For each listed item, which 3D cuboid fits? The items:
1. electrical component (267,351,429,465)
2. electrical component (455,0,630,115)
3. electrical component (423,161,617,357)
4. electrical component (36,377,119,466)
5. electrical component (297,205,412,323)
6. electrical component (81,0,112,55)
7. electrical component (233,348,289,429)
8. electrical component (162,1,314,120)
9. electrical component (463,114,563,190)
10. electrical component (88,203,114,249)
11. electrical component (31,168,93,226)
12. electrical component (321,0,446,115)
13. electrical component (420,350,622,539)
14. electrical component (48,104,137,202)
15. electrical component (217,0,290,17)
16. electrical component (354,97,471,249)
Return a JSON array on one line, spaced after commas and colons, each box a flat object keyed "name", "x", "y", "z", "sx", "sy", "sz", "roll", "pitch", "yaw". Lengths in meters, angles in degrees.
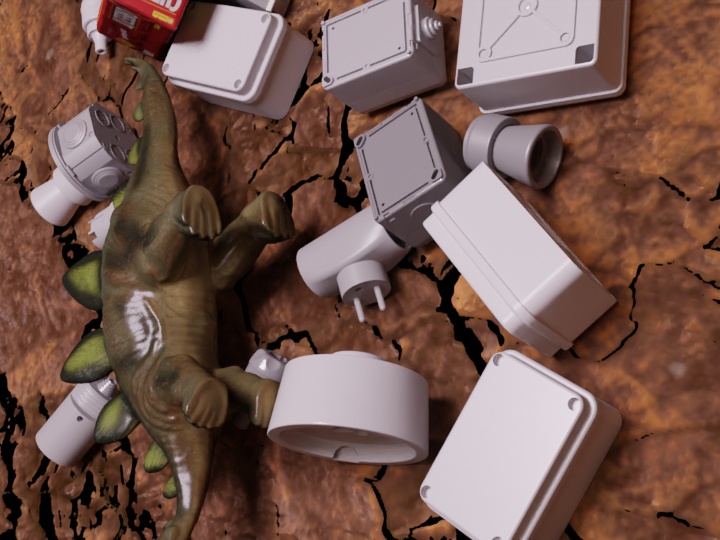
[{"name": "electrical component", "x": -0.004, "y": 0.089, "z": 0.725, "sx": 0.108, "sy": 0.108, "sz": 0.060, "roll": -8, "pitch": 64, "yaw": 34}, {"name": "electrical component", "x": 0.128, "y": -0.171, "z": 0.749, "sx": 0.109, "sy": 0.056, "sz": 0.108, "roll": -4, "pitch": 72, "yaw": 35}, {"name": "electrical component", "x": 0.102, "y": -0.006, "z": 0.697, "sx": 0.057, "sy": 0.078, "sz": 0.113, "roll": -44, "pitch": 54, "yaw": 12}, {"name": "electrical component", "x": -0.235, "y": 0.124, "z": 0.917, "sx": 0.081, "sy": 0.043, "sz": 0.043, "roll": -49, "pitch": 53, "yaw": 12}, {"name": "electrical component", "x": 0.000, "y": 0.000, "z": 0.790, "sx": 0.077, "sy": 0.043, "sz": 0.079, "roll": -31, "pitch": 58, "yaw": 25}, {"name": "electrical component", "x": -0.259, "y": -0.242, "z": 1.071, "sx": 0.035, "sy": 0.035, "sz": 0.061, "roll": -22, "pitch": 64, "yaw": 28}, {"name": "electrical component", "x": -0.077, "y": 0.093, "z": 0.819, "sx": 0.035, "sy": 0.035, "sz": 0.061, "roll": 33, "pitch": 96, "yaw": 39}, {"name": "electrical component", "x": -0.106, "y": -0.182, "z": 0.923, "sx": 0.113, "sy": 0.057, "sz": 0.078, "roll": 19, "pitch": 86, "yaw": 39}, {"name": "electrical component", "x": 0.105, "y": -0.083, "z": 0.742, "sx": 0.055, "sy": 0.045, "sz": 0.045, "roll": 19, "pitch": 86, "yaw": 39}, {"name": "electrical component", "x": -0.217, "y": -0.041, "z": 0.966, "sx": 0.046, "sy": 0.040, "sz": 0.040, "roll": -24, "pitch": 61, "yaw": 34}, {"name": "electrical component", "x": -0.277, "y": -0.075, "z": 1.017, "sx": 0.055, "sy": 0.045, "sz": 0.045, "roll": -38, "pitch": 55, "yaw": 19}, {"name": "electrical component", "x": 0.025, "y": -0.166, "z": 0.819, "sx": 0.096, "sy": 0.061, "sz": 0.061, "roll": -16, "pitch": 64, "yaw": 31}, {"name": "electrical component", "x": 0.099, "y": 0.115, "z": 0.668, "sx": 0.078, "sy": 0.057, "sz": 0.113, "roll": 30, "pitch": 92, "yaw": 39}, {"name": "electrical component", "x": -0.240, "y": -0.107, "z": 0.981, "sx": 0.051, "sy": 0.080, "sz": 0.080, "roll": -31, "pitch": 58, "yaw": 18}, {"name": "electrical component", "x": -0.086, "y": -0.289, "z": 0.941, "sx": 0.063, "sy": 0.079, "sz": 0.121, "roll": 15, "pitch": 82, "yaw": 61}, {"name": "electrical component", "x": 0.042, "y": -0.073, "z": 0.779, "sx": 0.062, "sy": 0.061, "sz": 0.096, "roll": -32, "pitch": 50, "yaw": 24}]
